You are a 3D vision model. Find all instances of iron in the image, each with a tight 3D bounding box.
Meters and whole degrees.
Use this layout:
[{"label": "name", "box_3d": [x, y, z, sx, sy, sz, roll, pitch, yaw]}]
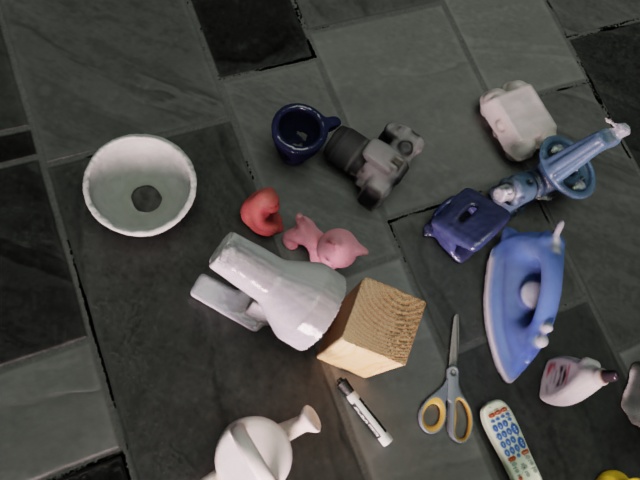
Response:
[{"label": "iron", "box_3d": [0.342, 0.096, 0.914, 0.118, 0.141, 0.258, 13, 71, -6]}]

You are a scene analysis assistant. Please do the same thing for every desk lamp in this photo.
[{"label": "desk lamp", "box_3d": [-0.079, 0.069, 0.808, 0.203, 0.213, 0.118, 28, 70, 0]}]

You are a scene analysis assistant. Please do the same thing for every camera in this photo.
[{"label": "camera", "box_3d": [0.087, -0.148, 0.966, 0.137, 0.100, 0.143, 35, 70, 2]}]

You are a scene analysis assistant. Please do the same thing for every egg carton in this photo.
[{"label": "egg carton", "box_3d": [0.362, -0.220, 1.055, 0.107, 0.069, 0.150, -24, 78, -16]}]

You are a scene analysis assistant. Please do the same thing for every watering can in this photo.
[{"label": "watering can", "box_3d": [-0.082, 0.277, 0.753, 0.101, 0.194, 0.173, 37, 70, 3]}]

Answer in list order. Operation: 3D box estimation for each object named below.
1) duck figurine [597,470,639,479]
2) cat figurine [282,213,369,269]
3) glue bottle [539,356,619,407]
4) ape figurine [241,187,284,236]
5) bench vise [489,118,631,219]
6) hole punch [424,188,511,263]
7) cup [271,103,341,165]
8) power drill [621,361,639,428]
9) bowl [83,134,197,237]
[{"label": "duck figurine", "box_3d": [0.473, 0.408, 0.870, 0.077, 0.086, 0.104, 1, 73, -10]}, {"label": "cat figurine", "box_3d": [0.008, 0.003, 0.895, 0.128, 0.117, 0.067, 39, 70, 4]}, {"label": "glue bottle", "box_3d": [0.397, 0.211, 0.871, 0.037, 0.173, 0.078, 19, 70, -3]}, {"label": "ape figurine", "box_3d": [-0.087, -0.052, 0.909, 0.076, 0.092, 0.078, 17, 71, -4]}, {"label": "bench vise", "box_3d": [0.397, -0.108, 0.946, 0.208, 0.219, 0.121, -40, 83, -19]}, {"label": "hole punch", "box_3d": [0.245, -0.030, 0.963, 0.109, 0.091, 0.101, -41, 84, -19]}, {"label": "cup", "box_3d": [-0.027, -0.170, 0.955, 0.118, 0.095, 0.091, -17, 76, -15]}, {"label": "power drill", "box_3d": [0.570, 0.227, 0.879, 0.075, 0.208, 0.230, 27, 70, -1]}, {"label": "bowl", "box_3d": [-0.274, -0.076, 0.891, 0.167, 0.074, 0.167, 3, 72, -9]}]
